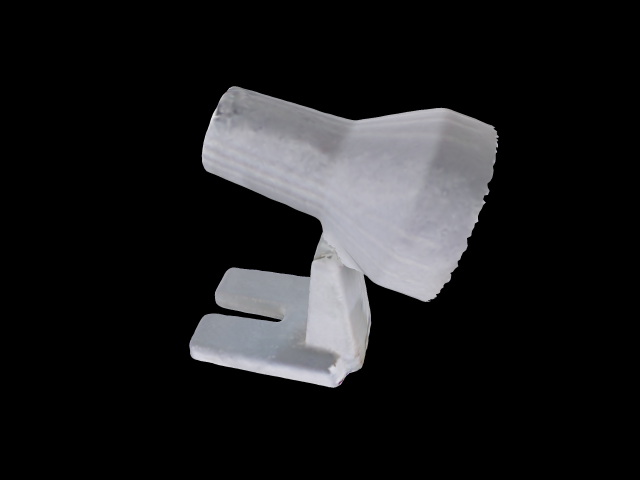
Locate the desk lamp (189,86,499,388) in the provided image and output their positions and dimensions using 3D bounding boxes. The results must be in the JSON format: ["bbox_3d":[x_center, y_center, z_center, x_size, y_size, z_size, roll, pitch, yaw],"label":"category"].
[{"bbox_3d":[0.004,0.001,0.400,0.203,0.214,0.118,7,39,9],"label":"desk lamp"}]
